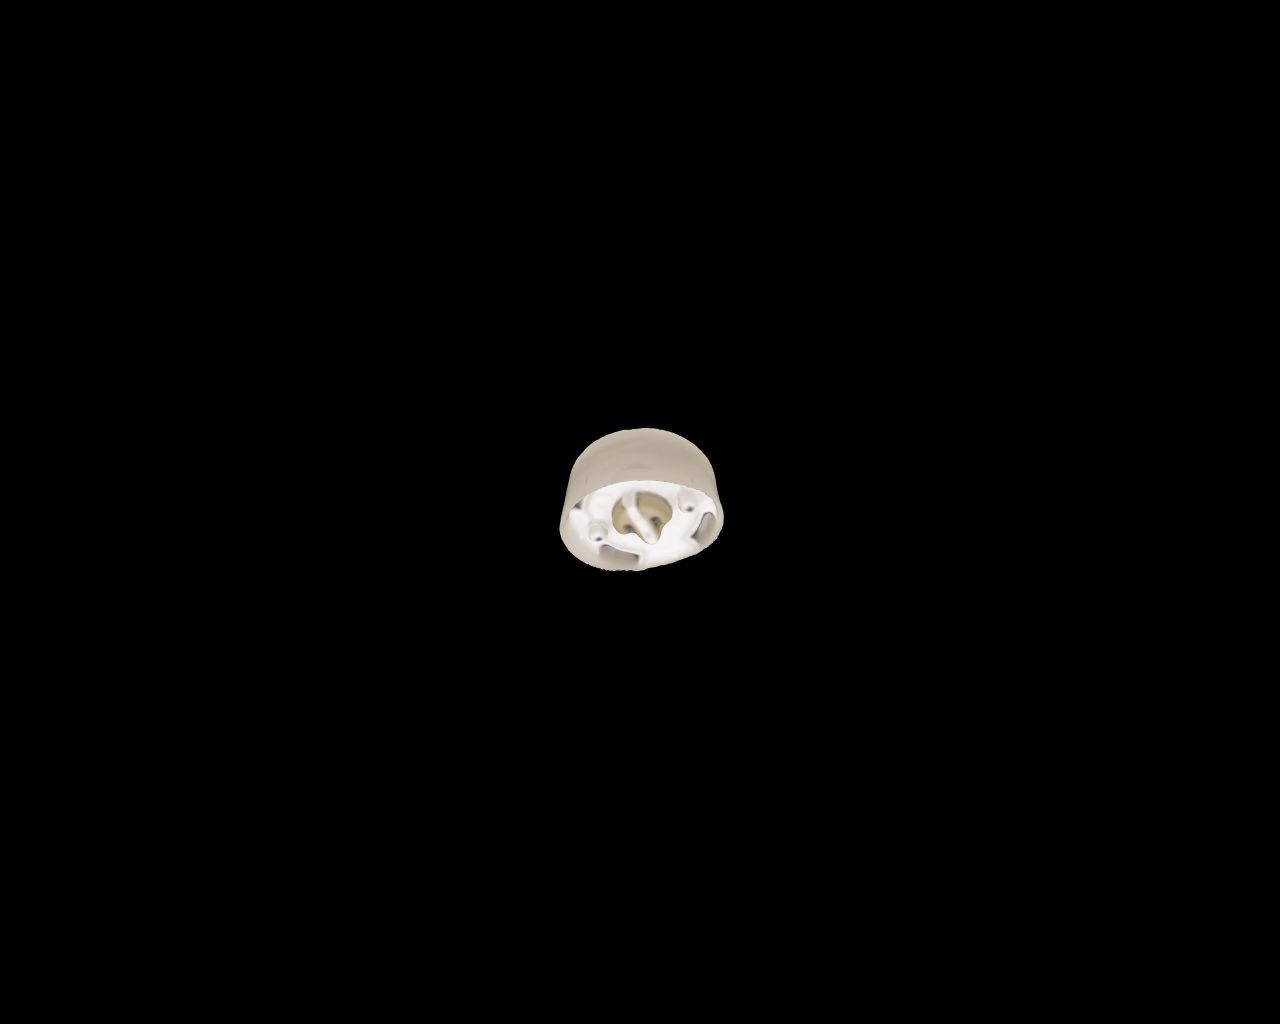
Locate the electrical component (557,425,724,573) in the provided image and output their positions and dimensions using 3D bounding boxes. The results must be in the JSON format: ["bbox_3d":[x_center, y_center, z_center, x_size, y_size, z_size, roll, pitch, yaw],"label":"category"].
[{"bbox_3d":[0.001,-0.003,0.650,0.099,0.099,0.064,0,44,0],"label":"electrical component"}]
